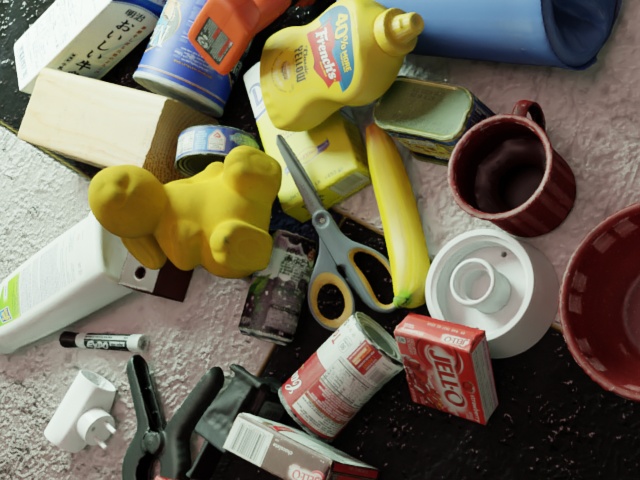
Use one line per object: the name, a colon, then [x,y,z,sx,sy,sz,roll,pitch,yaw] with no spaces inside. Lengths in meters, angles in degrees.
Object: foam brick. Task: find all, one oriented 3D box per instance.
foam brick: [-0.167,0.020,1.123,0.053,0.051,0.078,10,80,35]

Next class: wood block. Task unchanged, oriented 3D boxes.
wood block: [-0.225,-0.121,1.180,0.206,0.090,0.090,18,89,36]

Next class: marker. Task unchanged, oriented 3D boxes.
marker: [-0.237,0.110,1.159,0.121,0.020,0.020,-1,74,32]

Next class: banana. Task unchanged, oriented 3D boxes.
banana: [0.074,-0.014,0.970,0.037,0.069,0.198,-13,58,7]

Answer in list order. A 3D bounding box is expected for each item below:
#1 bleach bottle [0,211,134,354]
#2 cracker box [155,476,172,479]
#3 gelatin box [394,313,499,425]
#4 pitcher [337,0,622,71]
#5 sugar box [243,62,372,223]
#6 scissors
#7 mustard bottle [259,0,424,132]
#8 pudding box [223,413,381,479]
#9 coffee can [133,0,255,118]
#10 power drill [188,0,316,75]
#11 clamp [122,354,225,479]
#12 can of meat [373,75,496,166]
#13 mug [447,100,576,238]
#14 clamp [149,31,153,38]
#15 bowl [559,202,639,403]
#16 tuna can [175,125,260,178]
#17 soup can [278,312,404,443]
bleach bottle: [-0.313,0.058,1.200,0.251,0.068,0.102,-27,52,28]
cracker box: [-0.114,0.348,0.970,0.164,0.072,0.213,19,84,35]
gelatin box: [0.107,0.108,0.896,0.073,0.089,0.030,13,45,35]
pitcher: [0.130,-0.229,0.948,0.243,0.144,0.149,11,108,42]
sugar box: [-0.014,-0.116,1.072,0.093,0.048,0.176,-30,62,21]
scissors: [-0.007,0.001,1.002,0.096,0.016,0.202,-43,76,1]
mustard bottle: [0.022,-0.166,0.965,0.192,0.058,0.096,-15,75,49]
pudding box: [-0.015,0.195,0.944,0.114,0.089,0.039,21,85,36]
coffee can: [-0.125,-0.216,1.142,0.103,0.102,0.140,21,86,36]
power drill: [-0.033,-0.250,1.030,0.057,0.185,0.187,48,61,0]
clamp: [-0.150,0.197,1.062,0.120,0.039,0.171,-8,75,37]
can of meat: [0.109,-0.105,0.965,0.102,0.083,0.057,16,84,36]
mug: [0.170,-0.062,0.912,0.093,0.081,0.117,5,77,34]
clamp: [-0.150,-0.304,1.226,0.165,0.036,0.210,-7,72,35]
bowl: [0.271,0.051,0.826,0.162,0.055,0.162,-11,69,30]
tuna can: [-0.105,-0.087,1.097,0.086,0.086,0.034,-6,69,31]
soup can: [0.021,0.123,0.957,0.102,0.068,0.069,-47,56,11]
